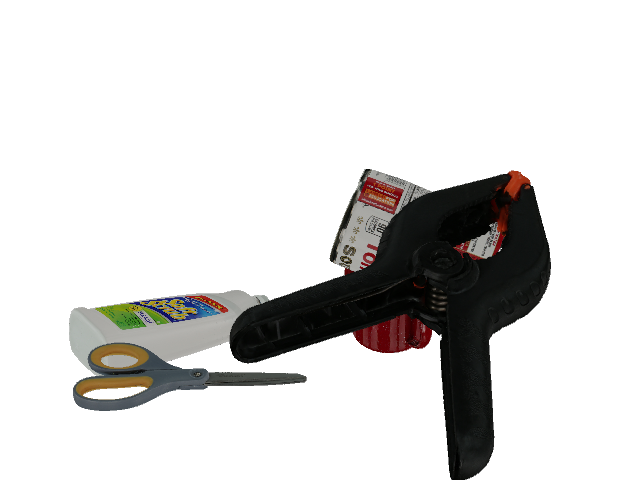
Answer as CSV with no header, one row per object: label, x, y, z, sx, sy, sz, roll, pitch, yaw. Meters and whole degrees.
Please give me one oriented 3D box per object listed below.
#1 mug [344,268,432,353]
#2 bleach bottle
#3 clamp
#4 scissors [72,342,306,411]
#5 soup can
mug,0.080,0.071,1.130,0.093,0.081,0.117,-23,41,-26
bleach bottle,-0.176,0.103,1.326,0.250,0.068,0.103,-12,29,-37
clamp,0.058,0.029,0.471,0.120,0.039,0.171,37,55,24
scissors,-0.122,0.114,0.959,0.201,0.016,0.096,-7,31,-18
soup can,0.065,0.001,0.692,0.102,0.068,0.068,22,2,4
